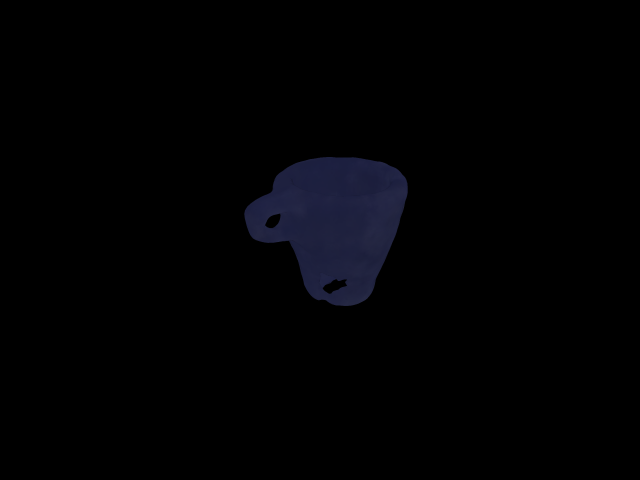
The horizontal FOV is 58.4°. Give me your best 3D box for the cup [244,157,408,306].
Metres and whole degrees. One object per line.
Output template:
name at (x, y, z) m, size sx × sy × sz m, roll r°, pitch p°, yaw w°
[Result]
cup at (0.004, 0.001, 0.400) m, size 0.118 × 0.095 × 0.091 m, roll -18°, pitch 32°, yaw -31°
